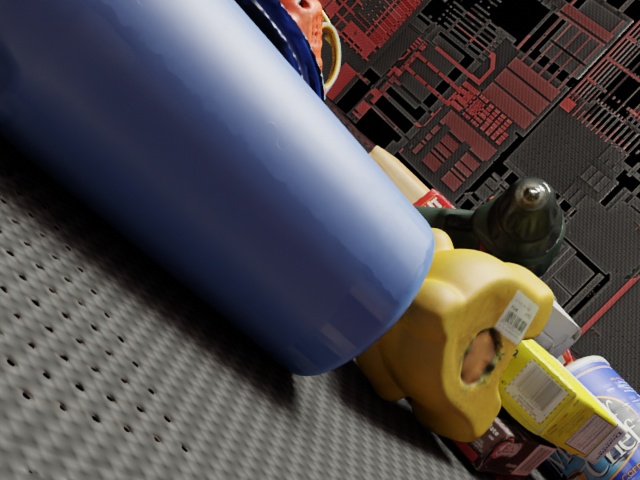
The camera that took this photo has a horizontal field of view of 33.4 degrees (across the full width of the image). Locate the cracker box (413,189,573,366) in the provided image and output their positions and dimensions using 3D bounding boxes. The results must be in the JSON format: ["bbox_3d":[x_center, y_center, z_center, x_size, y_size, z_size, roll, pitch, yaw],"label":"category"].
[{"bbox_3d":[0.173,0.068,1.123,0.214,0.072,0.164,50,-6,46],"label":"cracker box"}]

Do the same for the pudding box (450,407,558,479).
[{"bbox_3d":[0.112,0.124,0.761,0.090,0.039,0.113,47,8,30],"label":"pudding box"}]

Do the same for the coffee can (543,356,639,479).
[{"bbox_3d":[0.249,0.182,0.900,0.140,0.103,0.102,49,10,36],"label":"coffee can"}]

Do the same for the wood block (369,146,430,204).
[{"bbox_3d":[0.124,-0.012,1.342,0.206,0.090,0.090,46,10,20],"label":"wood block"}]

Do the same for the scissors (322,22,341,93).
[{"bbox_3d":[-0.024,-0.125,1.033,0.096,0.201,0.016,21,-17,-33],"label":"scissors"}]

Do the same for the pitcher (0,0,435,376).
[{"bbox_3d":[-0.053,-0.053,0.538,0.242,0.149,0.145,44,5,-16],"label":"pitcher"}]

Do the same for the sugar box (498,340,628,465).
[{"bbox_3d":[0.164,0.109,0.782,0.093,0.048,0.176,47,9,30],"label":"sugar box"}]

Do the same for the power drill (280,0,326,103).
[{"bbox_3d":[-0.049,-0.069,0.699,0.057,0.184,0.187,7,14,17],"label":"power drill"}]
